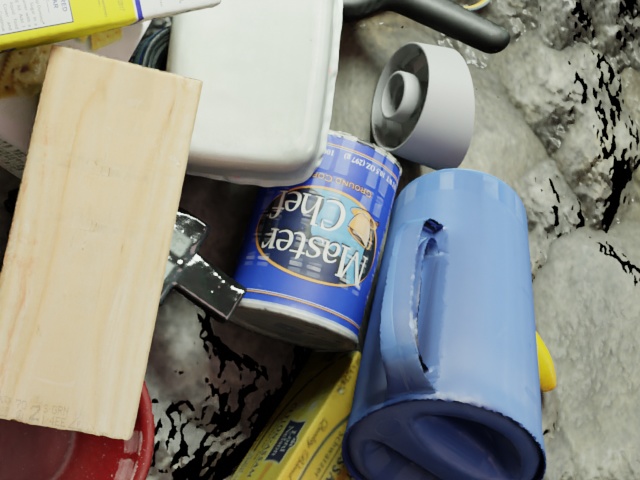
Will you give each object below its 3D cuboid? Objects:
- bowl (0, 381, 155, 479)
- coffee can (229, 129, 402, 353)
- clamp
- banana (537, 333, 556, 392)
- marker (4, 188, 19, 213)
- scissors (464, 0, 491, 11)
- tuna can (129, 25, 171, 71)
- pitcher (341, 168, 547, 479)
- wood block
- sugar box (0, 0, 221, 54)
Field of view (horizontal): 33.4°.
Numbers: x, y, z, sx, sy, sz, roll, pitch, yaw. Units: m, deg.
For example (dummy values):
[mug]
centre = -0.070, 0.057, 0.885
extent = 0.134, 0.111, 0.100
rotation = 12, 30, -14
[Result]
[bowl]
centre = -0.191, 0.126, 0.687
extent = 0.161, 0.055, 0.162
rotation = 4, 83, -32
[coffee can]
centre = -0.005, 0.001, 0.789
extent = 0.102, 0.103, 0.140
rotation = 24, 73, -28
[clamp]
centre = 0.046, -0.207, 0.853
extent = 0.209, 0.036, 0.164
rotation = -12, 63, -24
[banana]
centre = 0.133, 0.076, 0.912
extent = 0.197, 0.037, 0.069
rotation = 19, 92, -28
[marker]
centre = -0.163, -0.045, 0.744
extent = 0.120, 0.020, 0.020
rotation = -26, 99, -31
[scissors]
centre = 0.070, -0.232, 0.913
extent = 0.201, 0.016, 0.096
rotation = -7, 88, -33
[tuna can]
centre = -0.099, -0.114, 0.783
extent = 0.086, 0.034, 0.086
rotation = 4, 83, -32
[pitcher]
centre = 0.092, 0.056, 0.765
extent = 0.145, 0.149, 0.242
rotation = 20, 45, -10
[wood block]
centre = -0.136, 0.005, 0.627
extent = 0.090, 0.091, 0.206
rotation = 12, 81, -12
[sugar box]
centre = -0.153, -0.139, 0.627
extent = 0.175, 0.094, 0.048
rotation = -18, 104, -38
